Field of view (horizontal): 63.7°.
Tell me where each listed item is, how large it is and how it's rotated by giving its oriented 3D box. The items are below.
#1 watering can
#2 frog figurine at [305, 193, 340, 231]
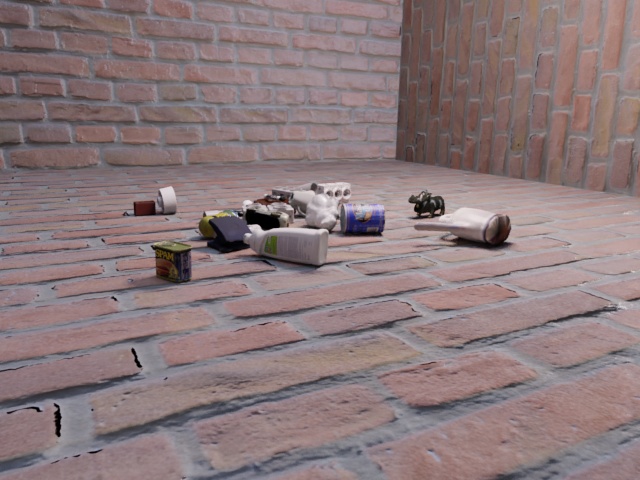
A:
[{"bbox_3d":[0.484,-0.045,1.697,0.350,0.103,0.225,-12,20,-43],"label":"watering can"},{"bbox_3d":[0.006,-0.093,1.842,0.136,0.121,0.162,-29,15,18],"label":"frog figurine"}]
